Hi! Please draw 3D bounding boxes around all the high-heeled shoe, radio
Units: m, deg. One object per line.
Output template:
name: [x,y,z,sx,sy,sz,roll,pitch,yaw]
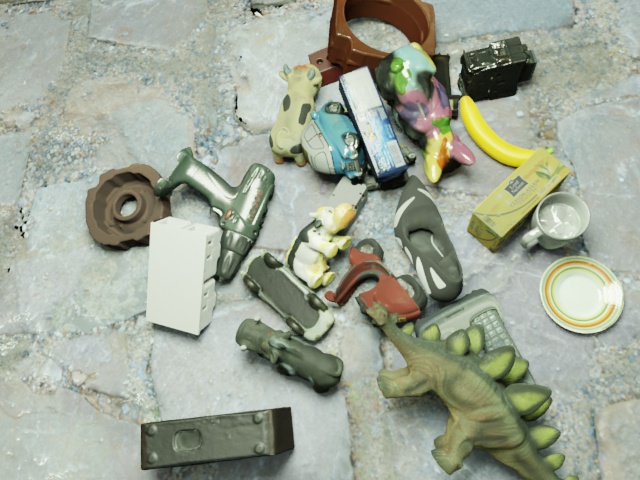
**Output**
high-heeled shoe: [0.186,-0.014,0.911,0.086,0.145,0.248,-7,75,-7]
radio: [-0.165,0.317,0.867,0.230,0.131,0.073,-10,72,6]

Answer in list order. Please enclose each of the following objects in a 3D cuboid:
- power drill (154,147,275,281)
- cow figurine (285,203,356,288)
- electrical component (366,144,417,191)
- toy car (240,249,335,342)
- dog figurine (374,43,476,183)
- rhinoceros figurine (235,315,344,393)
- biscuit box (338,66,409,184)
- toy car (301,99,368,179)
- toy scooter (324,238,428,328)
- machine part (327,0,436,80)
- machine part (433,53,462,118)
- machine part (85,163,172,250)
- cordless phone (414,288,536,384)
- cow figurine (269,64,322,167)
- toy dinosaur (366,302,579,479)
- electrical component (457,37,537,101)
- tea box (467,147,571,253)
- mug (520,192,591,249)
power drill: [-0.203,-0.065,1.009,0.207,0.086,0.232,29,78,3]
cow figurine: [0.000,-0.004,0.948,0.098,0.068,0.167,35,116,25]
electrical component: [0.133,-0.138,1.018,0.102,0.045,0.078,-7,69,6]
toy car: [-0.061,0.098,0.966,0.202,0.056,0.073,41,89,20]
dog figurine: [0.192,-0.215,0.960,0.108,0.191,0.219,-27,66,13]
rhinoceros figurine: [-0.053,0.193,0.902,0.190,0.112,0.073,25,79,8]
biscuit box: [0.095,-0.205,0.972,0.059,0.063,0.202,-20,86,0]
toy car: [0.018,-0.173,0.991,0.103,0.109,0.162,-21,53,0]
toy scooter: [0.087,0.088,0.925,0.135,0.075,0.184,-36,54,-8]
machine part: [0.120,-0.406,1.060,0.201,0.087,0.201,8,64,-9]
machine part: [0.236,-0.302,1.062,0.084,0.039,0.139,-6,75,16]
machine part: [-0.379,-0.064,1.072,0.179,0.056,0.179,-3,72,9]
cordless phone: [0.251,0.186,0.876,0.147,0.088,0.184,-28,81,-1]
cow figurine: [-0.047,-0.253,1.044,0.086,0.127,0.195,14,77,10]
toy dinosaur: [0.245,0.257,0.805,0.198,0.105,0.471,-41,94,9]
electrical component: [0.332,-0.318,1.010,0.134,0.114,0.058,-11,72,7]
tea box: [0.341,-0.067,0.933,0.169,0.098,0.068,-43,71,-8]
mug: [0.388,-0.017,0.903,0.109,0.107,0.081,-37,69,0]
